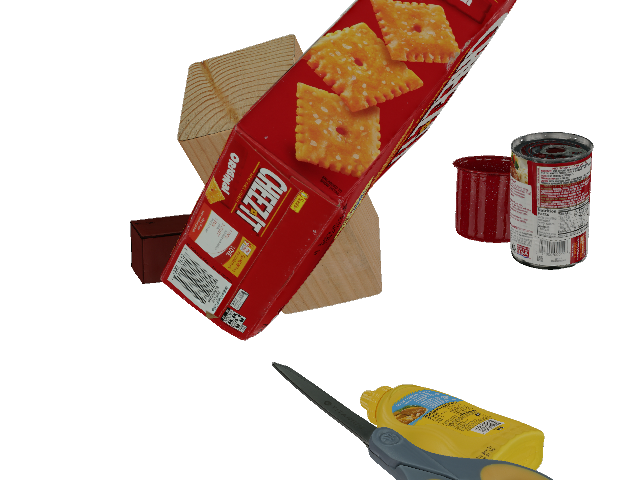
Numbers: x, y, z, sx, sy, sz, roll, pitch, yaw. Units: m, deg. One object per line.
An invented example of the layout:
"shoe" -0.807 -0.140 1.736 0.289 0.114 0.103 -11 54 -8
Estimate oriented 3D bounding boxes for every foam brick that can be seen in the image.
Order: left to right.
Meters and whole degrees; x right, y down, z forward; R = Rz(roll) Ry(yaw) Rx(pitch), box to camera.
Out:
"foam brick" -0.150 0.007 1.086 0.078 0.051 0.053 -7 21 -21

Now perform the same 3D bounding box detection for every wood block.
"wood block" -0.025 -0.045 0.840 0.090 0.091 0.206 -13 -45 16

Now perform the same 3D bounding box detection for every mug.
"mug" 0.203 -0.048 1.199 0.117 0.081 0.093 -9 19 -31

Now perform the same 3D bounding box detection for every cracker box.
"cracker box" 0.013 -0.061 0.608 0.072 0.213 0.164 38 -35 2

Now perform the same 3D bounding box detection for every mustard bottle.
"mustard bottle" 0.113 0.183 1.035 0.096 0.058 0.192 -18 25 -41

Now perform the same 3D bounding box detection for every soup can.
"soup can" 0.198 -0.034 0.916 0.068 0.102 0.068 -4 24 1

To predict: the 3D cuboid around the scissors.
"scissors" 0.056 0.110 0.563 0.096 0.016 0.202 -5 27 -25
